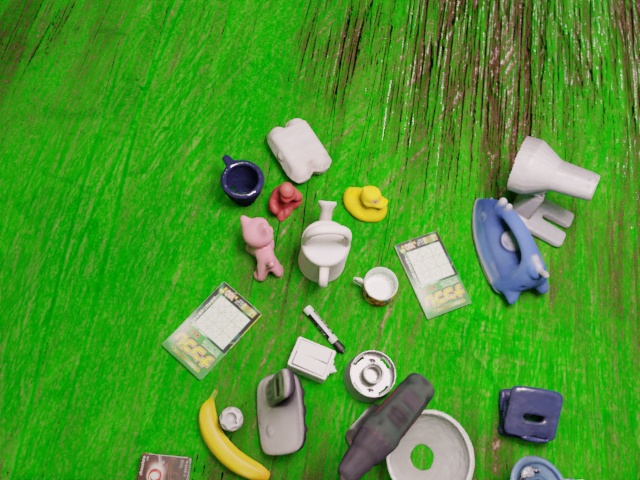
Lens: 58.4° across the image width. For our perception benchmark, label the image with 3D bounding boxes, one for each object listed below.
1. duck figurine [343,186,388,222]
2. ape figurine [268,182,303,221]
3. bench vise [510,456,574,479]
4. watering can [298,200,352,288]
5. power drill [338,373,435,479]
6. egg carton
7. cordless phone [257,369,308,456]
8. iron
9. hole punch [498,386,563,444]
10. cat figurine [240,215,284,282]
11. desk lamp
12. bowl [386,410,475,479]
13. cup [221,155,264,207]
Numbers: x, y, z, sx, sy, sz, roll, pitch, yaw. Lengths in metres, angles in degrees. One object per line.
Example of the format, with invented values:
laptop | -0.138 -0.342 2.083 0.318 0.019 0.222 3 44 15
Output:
duck figurine | 0.104 -0.091 1.262 0.104 0.086 0.077 27 68 6
ape figurine | -0.075 -0.094 1.242 0.078 0.092 0.076 -7 69 -8
bench vise | 0.370 0.468 0.990 0.121 0.220 0.208 37 70 10
watering can | 0.008 0.004 1.156 0.101 0.194 0.172 -17 71 -11
power drill | 0.107 0.341 1.022 0.075 0.208 0.230 42 70 12
egg carton | -0.050 -0.203 1.301 0.107 0.069 0.150 -29 74 -16
cordless phone | -0.067 0.308 1.031 0.094 0.185 0.147 -7 69 -8
iron | 0.407 -0.003 1.225 0.119 0.141 0.258 -16 71 -11
hole punch | 0.411 0.341 1.115 0.108 0.091 0.101 9 68 -1
cat figurine | -0.120 0.009 1.182 0.067 0.118 0.127 -19 71 -12
desk lamp | 0.488 -0.109 1.237 0.203 0.213 0.118 29 68 7
bowl | 0.199 0.409 1.076 0.167 0.075 0.167 2 68 -5
cup | -0.174 -0.122 1.242 0.092 0.095 0.117 -34 75 -17
